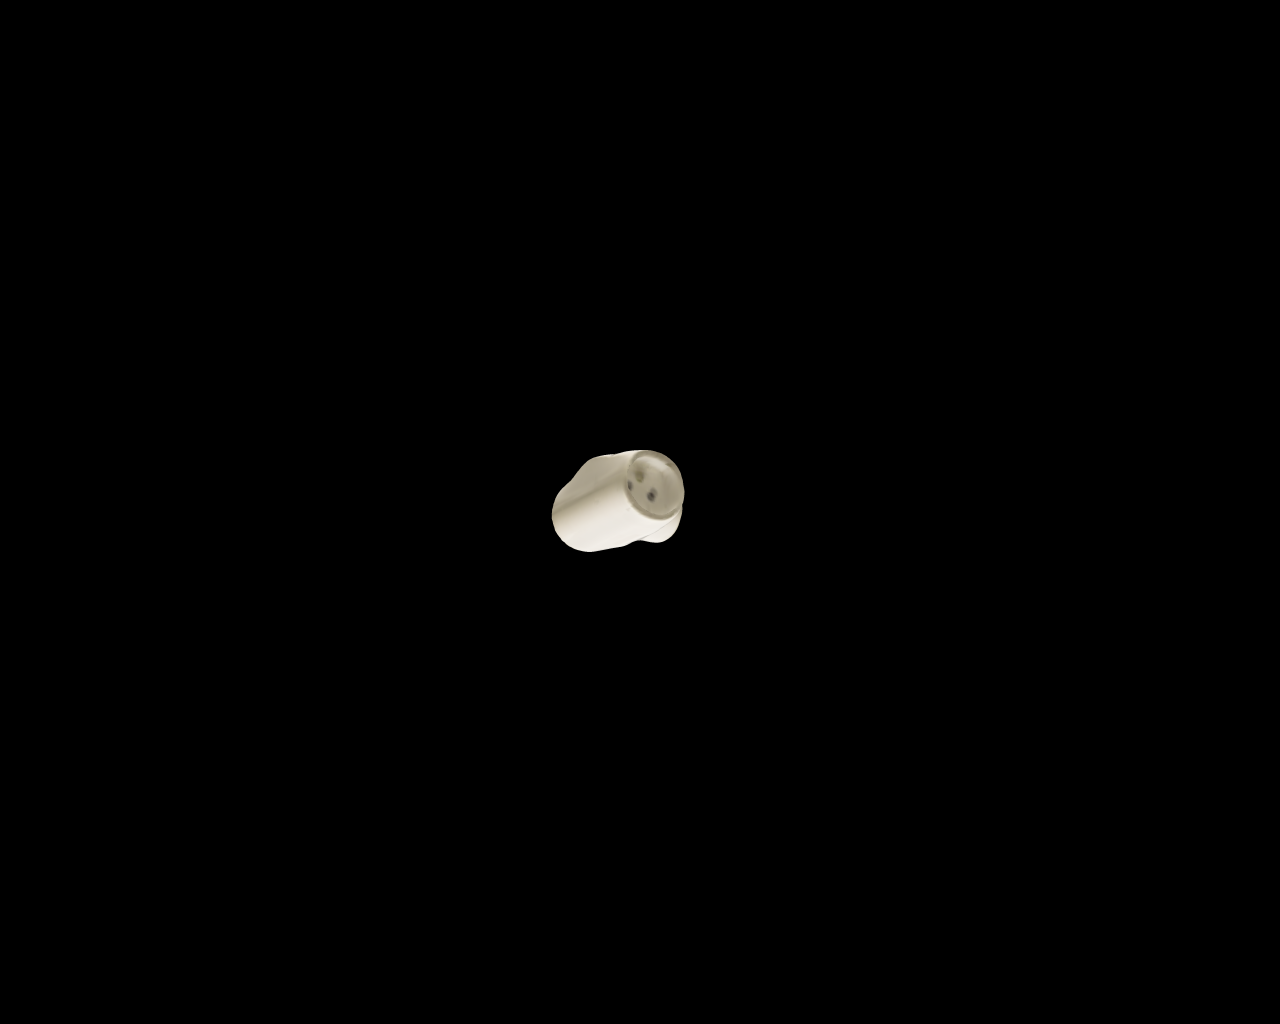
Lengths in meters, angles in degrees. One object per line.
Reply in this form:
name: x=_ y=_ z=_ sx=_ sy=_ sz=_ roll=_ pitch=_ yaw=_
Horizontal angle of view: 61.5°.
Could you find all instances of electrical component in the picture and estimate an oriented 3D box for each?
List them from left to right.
electrical component: x=0.001 y=-0.003 z=0.650 sx=0.079 sy=0.043 sz=0.077 roll=14 pitch=-24 yaw=-33
